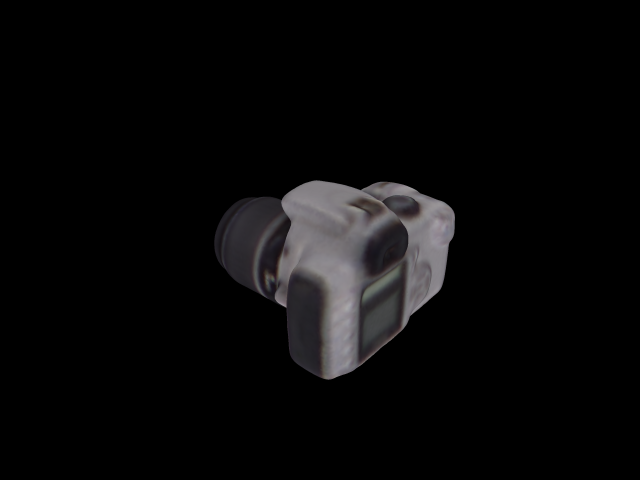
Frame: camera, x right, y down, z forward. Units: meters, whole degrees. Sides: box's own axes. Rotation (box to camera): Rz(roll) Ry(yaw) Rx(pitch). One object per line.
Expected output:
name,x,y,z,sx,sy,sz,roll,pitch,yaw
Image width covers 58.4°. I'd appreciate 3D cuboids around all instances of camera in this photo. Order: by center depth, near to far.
camera,0.004,0.001,0.400,0.136,0.101,0.143,22,37,34
